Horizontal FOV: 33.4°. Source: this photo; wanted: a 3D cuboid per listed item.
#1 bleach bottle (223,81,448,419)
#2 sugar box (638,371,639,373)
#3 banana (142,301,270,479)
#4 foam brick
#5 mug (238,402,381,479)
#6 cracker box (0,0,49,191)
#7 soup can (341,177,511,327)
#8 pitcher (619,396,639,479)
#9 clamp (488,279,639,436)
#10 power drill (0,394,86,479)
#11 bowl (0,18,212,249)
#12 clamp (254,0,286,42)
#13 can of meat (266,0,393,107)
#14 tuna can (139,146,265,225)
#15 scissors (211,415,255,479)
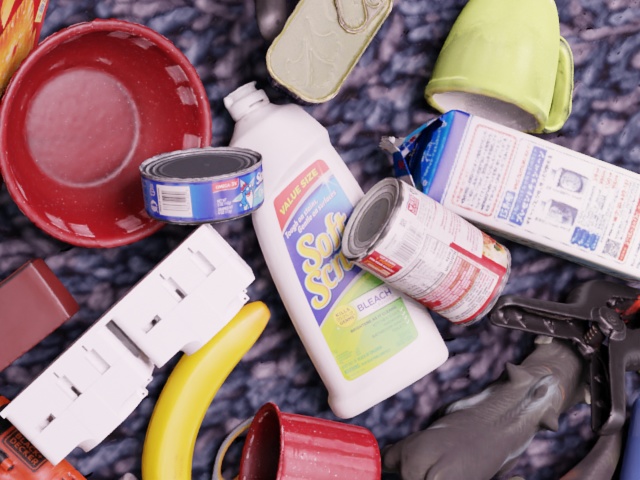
[{"bbox_3d":[-0.005,0.001,0.801,0.102,0.068,0.251,-30,93,-4],"label":"bleach bottle"},{"bbox_3d":[0.317,0.030,0.840,0.093,0.048,0.176,13,88,-6],"label":"sugar box"},{"bbox_3d":[-0.093,0.137,0.809,0.069,0.037,0.198,14,86,-10],"label":"banana"},{"bbox_3d":[-0.224,0.056,0.788,0.078,0.053,0.051,-38,95,-1],"label":"foam brick"},{"bbox_3d":[-0.012,0.181,0.785,0.081,0.093,0.117,13,118,-19],"label":"mug"},{"bbox_3d":[-0.246,-0.107,0.722,0.072,0.164,0.214,14,91,-4],"label":"cracker box"},{"bbox_3d":[0.075,0.009,0.754,0.102,0.069,0.068,31,90,-20],"label":"soup can"},{"bbox_3d":[0.258,0.235,0.762,0.145,0.149,0.243,7,85,13],"label":"pitcher"},{"bbox_3d":[0.196,0.064,0.787,0.120,0.171,0.039,48,125,8],"label":"clamp"},{"bbox_3d":[-0.273,0.179,0.734,0.184,0.057,0.187,39,48,8],"label":"power drill"},{"bbox_3d":[-0.161,-0.078,0.767,0.161,0.055,0.162,-9,107,-32],"label":"bowl"},{"bbox_3d":[-0.044,-0.243,0.772,0.165,0.036,0.210,34,81,25],"label":"clamp"},{"bbox_3d":[0.003,-0.148,0.782,0.057,0.084,0.102,33,90,-6],"label":"can of meat"},{"bbox_3d":[-0.081,-0.039,0.743,0.086,0.086,0.034,-5,109,-5],"label":"tuna can"},{"bbox_3d":[-0.078,0.227,0.828,0.096,0.016,0.202,35,90,-6],"label":"scissors"}]
